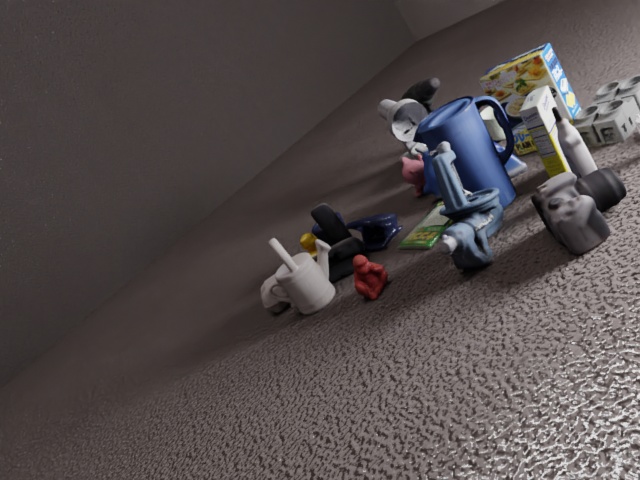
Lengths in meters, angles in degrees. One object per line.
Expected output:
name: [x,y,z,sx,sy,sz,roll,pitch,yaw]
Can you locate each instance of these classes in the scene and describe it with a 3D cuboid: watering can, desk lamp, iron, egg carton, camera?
watering can: [-0.050,0.068,1.347,0.173,0.194,0.100,-43,20,-21]
desk lamp: [0.263,-0.335,1.751,0.118,0.214,0.203,-36,19,-3]
iron: [0.351,-0.195,1.375,0.257,0.142,0.119,-15,28,46]
egg carton: [-0.085,0.120,1.478,0.150,0.069,0.107,-35,19,1]
camera: [0.443,-0.067,0.970,0.136,0.101,0.143,-31,19,12]

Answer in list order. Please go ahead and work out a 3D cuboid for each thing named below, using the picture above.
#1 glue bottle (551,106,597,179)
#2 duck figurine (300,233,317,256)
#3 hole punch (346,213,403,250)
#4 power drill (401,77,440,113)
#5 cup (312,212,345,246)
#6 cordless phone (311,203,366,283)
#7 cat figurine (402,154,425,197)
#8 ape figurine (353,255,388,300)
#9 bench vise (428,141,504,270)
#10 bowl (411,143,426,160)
glue bottle: [0.471,-0.174,1.066,0.037,0.173,0.078,-30,20,15]
duck figurine: [-0.024,0.024,1.578,0.077,0.086,0.105,-12,29,49]
hole punch: [0.135,-0.035,1.440,0.101,0.091,0.108,-46,22,-29]
power drill: [0.344,-0.400,1.778,0.076,0.209,0.229,-40,19,-13]
cup: [0.039,-0.020,1.563,0.091,0.095,0.117,-30,20,16]
cordless phone: [0.013,0.005,1.405,0.147,0.185,0.094,-30,20,15]
cat figurine: [0.263,-0.185,1.538,0.067,0.118,0.128,-20,24,37]
ape figurine: [0.101,0.073,1.235,0.078,0.092,0.076,-34,19,5]
bench vise: [0.272,-0.069,1.083,0.121,0.220,0.207,-25,21,28]
bowl: [0.351,-0.266,1.652,0.167,0.075,0.167,-31,19,13]
